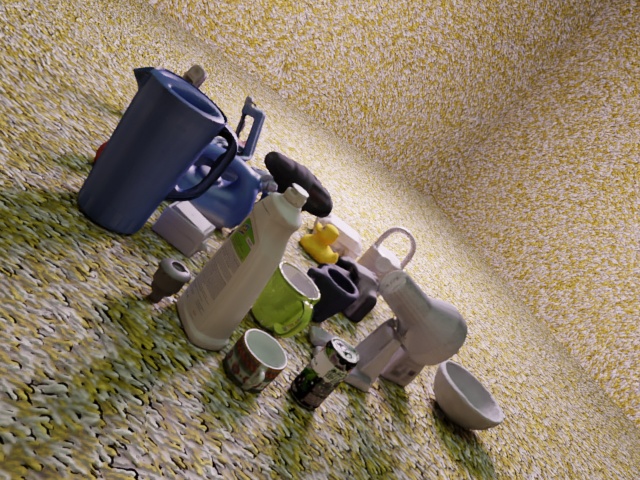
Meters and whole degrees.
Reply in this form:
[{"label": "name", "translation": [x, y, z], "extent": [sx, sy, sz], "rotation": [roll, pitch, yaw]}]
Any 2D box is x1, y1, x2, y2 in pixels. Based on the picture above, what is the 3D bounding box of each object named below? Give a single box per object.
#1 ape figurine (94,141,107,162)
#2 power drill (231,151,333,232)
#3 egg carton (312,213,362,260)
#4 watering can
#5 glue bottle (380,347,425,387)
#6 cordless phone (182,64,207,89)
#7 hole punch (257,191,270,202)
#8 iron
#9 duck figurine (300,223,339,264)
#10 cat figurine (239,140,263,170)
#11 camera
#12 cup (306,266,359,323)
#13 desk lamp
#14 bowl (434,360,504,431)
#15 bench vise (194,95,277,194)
[{"label": "ape figurine", "translation": [-0.349, -0.157, 1.011], "extent": [0.078, 0.092, 0.076], "rotation": [18, 27, -52]}, {"label": "power drill", "translation": [-0.080, -0.063, 1.150], "extent": [0.230, 0.208, 0.075], "rotation": [17, 28, -53]}, {"label": "egg carton", "translation": [0.047, -0.009, 1.538], "extent": [0.150, 0.069, 0.107], "rotation": [37, 17, -12]}, {"label": "watering can", "translation": [0.155, 0.055, 1.387], "extent": [0.101, 0.194, 0.172], "rotation": [35, 17, -17]}, {"label": "glue bottle", "translation": [0.192, 0.208, 1.107], "extent": [0.078, 0.173, 0.037], "rotation": [31, 18, -27]}, {"label": "cordless phone", "translation": [-0.308, -0.303, 1.317], "extent": [0.147, 0.185, 0.094], "rotation": [47, 18, 22]}, {"label": "hole punch", "translation": [-0.090, -0.092, 1.414], "extent": [0.108, 0.091, 0.101], "rotation": [41, 16, 2]}, {"label": "iron", "translation": [-0.224, -0.131, 1.131], "extent": [0.259, 0.141, 0.118], "rotation": [31, 18, -27]}, {"label": "duck figurine", "translation": [0.013, 0.005, 1.396], "extent": [0.104, 0.086, 0.078], "rotation": [46, 17, 18]}, {"label": "cat figurine", "translation": [-0.195, -0.184, 1.376], "extent": [0.128, 0.117, 0.067], "rotation": [40, 16, 0]}, {"label": "camera", "translation": [0.051, 0.086, 1.244], "extent": [0.137, 0.100, 0.143], "rotation": [29, 19, -33]}, {"label": "cup", "translation": [0.004, 0.106, 1.096], "extent": [0.118, 0.095, 0.091], "rotation": [30, 19, -31]}, {"label": "desk lamp", "translation": [0.124, 0.162, 1.004], "extent": [0.204, 0.213, 0.117], "rotation": [32, 18, -26]}, {"label": "bowl", "translation": [0.290, 0.331, 1.176], "extent": [0.168, 0.074, 0.167], "rotation": [36, 17, -12]}, {"label": "bench vise", "translation": [-0.171, -0.203, 1.295], "extent": [0.208, 0.219, 0.121], "rotation": [29, 19, -32]}]
